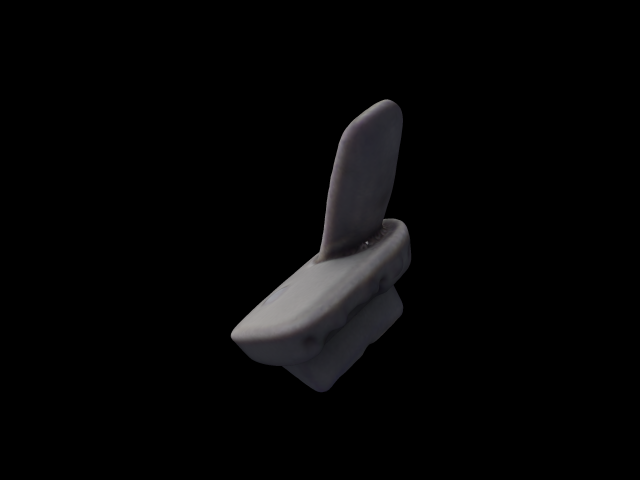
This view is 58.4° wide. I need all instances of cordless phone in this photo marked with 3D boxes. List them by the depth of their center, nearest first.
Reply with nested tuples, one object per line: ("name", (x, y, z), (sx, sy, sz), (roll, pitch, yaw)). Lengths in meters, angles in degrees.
("cordless phone", (0.004, 0.001, 0.400), (0.094, 0.185, 0.148), (26, 50, 26))
